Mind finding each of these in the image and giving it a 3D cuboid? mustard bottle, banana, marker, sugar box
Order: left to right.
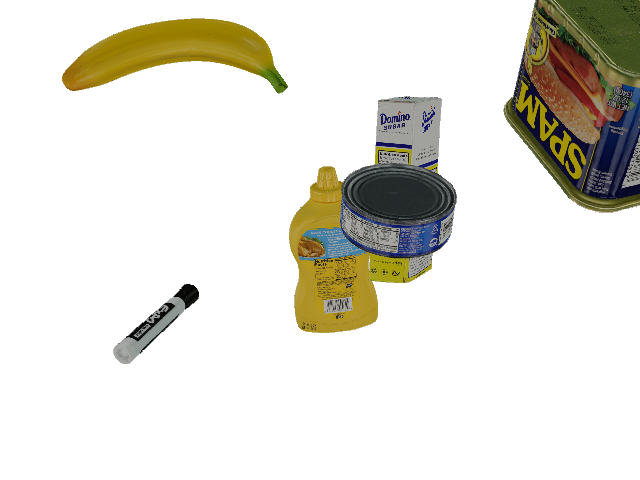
[{"bbox_3d":[-0.144,0.072,0.957,0.020,0.020,0.121,0,25,27],"label":"marker"},{"bbox_3d":[-0.129,-0.166,0.949,0.197,0.069,0.037,-1,-33,-3],"label":"banana"},{"bbox_3d":[0.013,0.009,1.213,0.096,0.192,0.058,-6,24,-3],"label":"mustard bottle"},{"bbox_3d":[0.083,-0.052,1.049,0.048,0.176,0.093,4,10,21],"label":"sugar box"}]

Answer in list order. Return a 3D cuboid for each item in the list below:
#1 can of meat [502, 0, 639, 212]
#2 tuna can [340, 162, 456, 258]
[{"bbox_3d":[0.145,-0.080,0.556,0.057,0.084,0.102,-13,47,-17],"label":"can of meat"},{"bbox_3d":[0.057,-0.023,0.797,0.086,0.034,0.086,2,33,-1],"label":"tuna can"}]
